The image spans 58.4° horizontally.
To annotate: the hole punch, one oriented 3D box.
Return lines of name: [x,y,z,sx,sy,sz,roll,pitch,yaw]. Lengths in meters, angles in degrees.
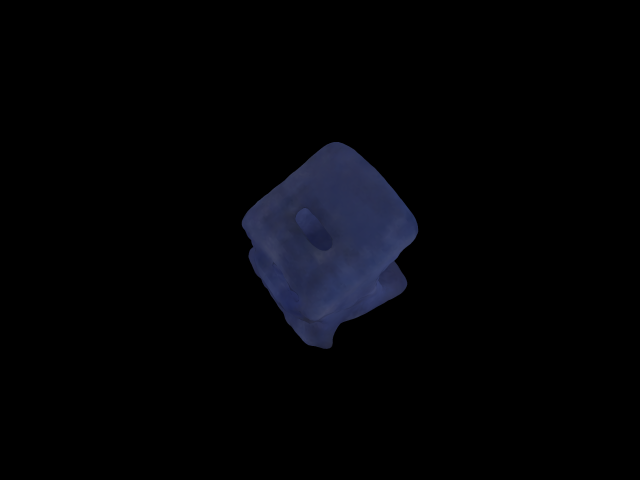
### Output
hole punch: [0.004,0.001,0.400,0.101,0.091,0.108,-27,57,-19]
